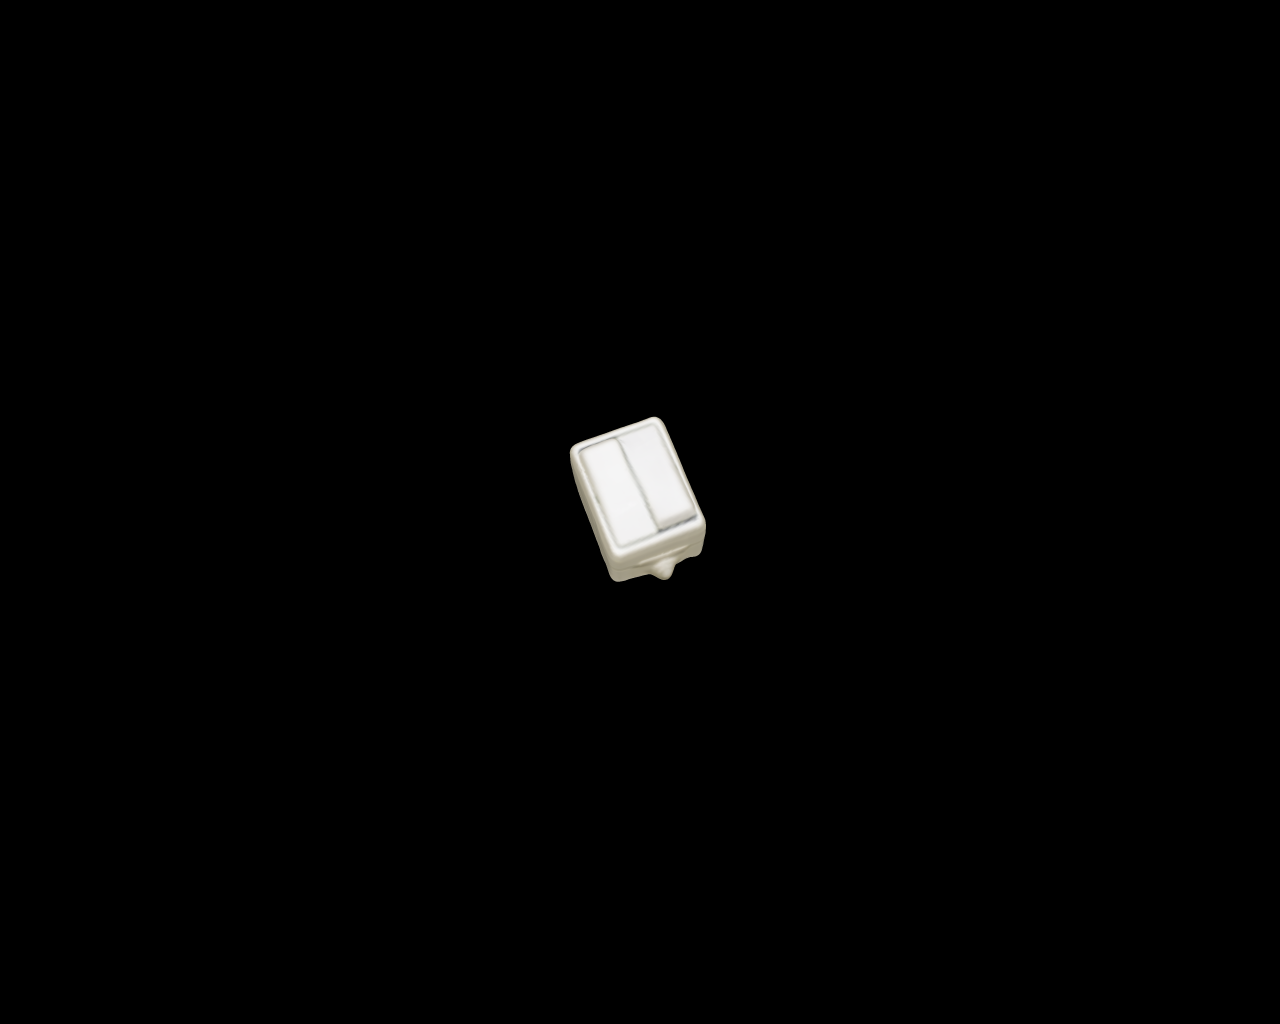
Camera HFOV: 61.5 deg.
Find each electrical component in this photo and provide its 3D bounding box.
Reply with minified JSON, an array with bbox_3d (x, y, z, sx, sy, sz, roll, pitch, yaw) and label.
[{"bbox_3d":[0.001,-0.003,0.650,0.062,0.096,0.061,-19,-19,-7],"label":"electrical component"}]
